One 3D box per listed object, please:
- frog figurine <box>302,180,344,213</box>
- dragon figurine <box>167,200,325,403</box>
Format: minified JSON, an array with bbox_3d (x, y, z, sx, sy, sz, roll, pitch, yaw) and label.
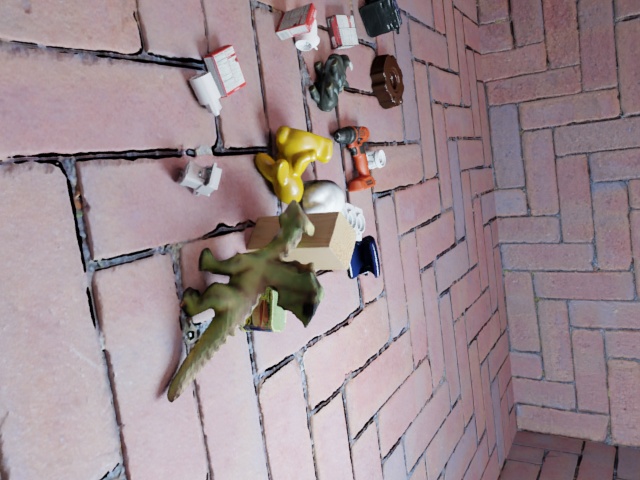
[{"bbox_3d":[0.004,-0.063,1.260,0.136,0.122,0.161,46,35,-72],"label":"frog figurine"},{"bbox_3d":[-0.112,0.105,0.943,0.120,0.242,0.419,54,42,-49],"label":"dragon figurine"}]
